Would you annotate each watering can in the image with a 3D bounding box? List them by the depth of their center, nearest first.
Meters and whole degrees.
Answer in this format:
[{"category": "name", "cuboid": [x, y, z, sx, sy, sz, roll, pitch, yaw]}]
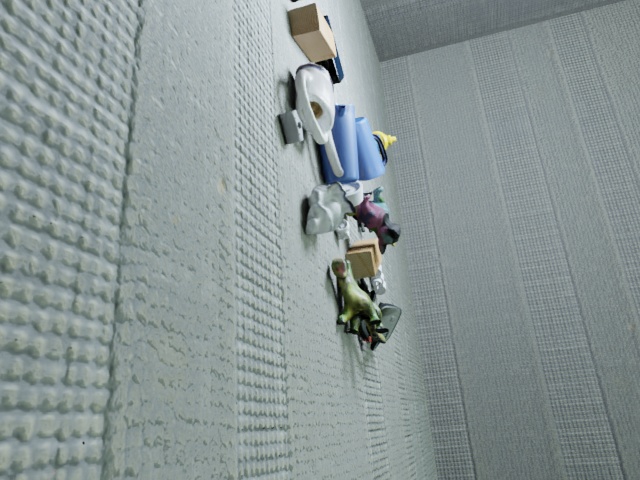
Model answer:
[{"category": "watering can", "cuboid": [0.000, -0.355, 1.476, 0.340, 0.104, 0.230, 60, 24, -50]}]

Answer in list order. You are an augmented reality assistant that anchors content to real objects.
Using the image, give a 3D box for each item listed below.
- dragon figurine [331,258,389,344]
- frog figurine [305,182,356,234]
[{"category": "dragon figurine", "cuboid": [0.119, 0.169, 1.584, 0.403, 0.122, 0.248, 52, 23, -59]}, {"category": "frog figurine", "cuboid": [0.004, -0.069, 1.369, 0.162, 0.124, 0.134, -47, 145, -26]}]
